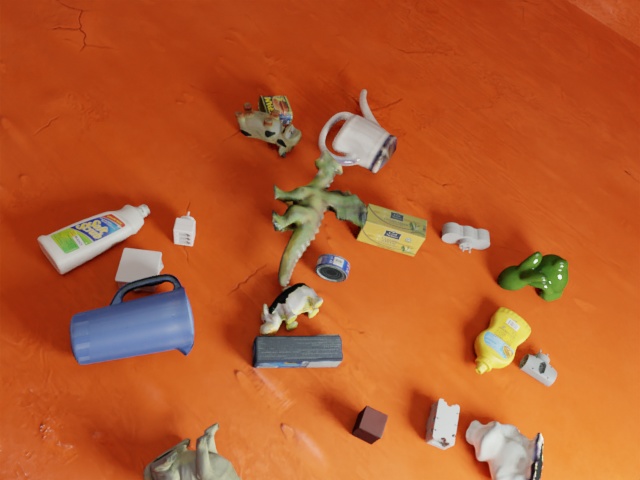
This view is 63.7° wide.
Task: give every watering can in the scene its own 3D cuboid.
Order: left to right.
[{"bbox_3d":[0.139,-0.334,1.586,0.225,0.102,0.355,31,56,7],"label":"watering can"}]

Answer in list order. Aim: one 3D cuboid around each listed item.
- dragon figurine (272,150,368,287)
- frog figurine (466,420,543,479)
[{"bbox_3d":[0.004,-0.067,1.337,0.243,0.119,0.420,-6,57,1],"label":"dragon figurine"},{"bbox_3d":[0.401,0.472,1.131,0.159,0.120,0.140,3,57,33],"label":"frog figurine"}]
